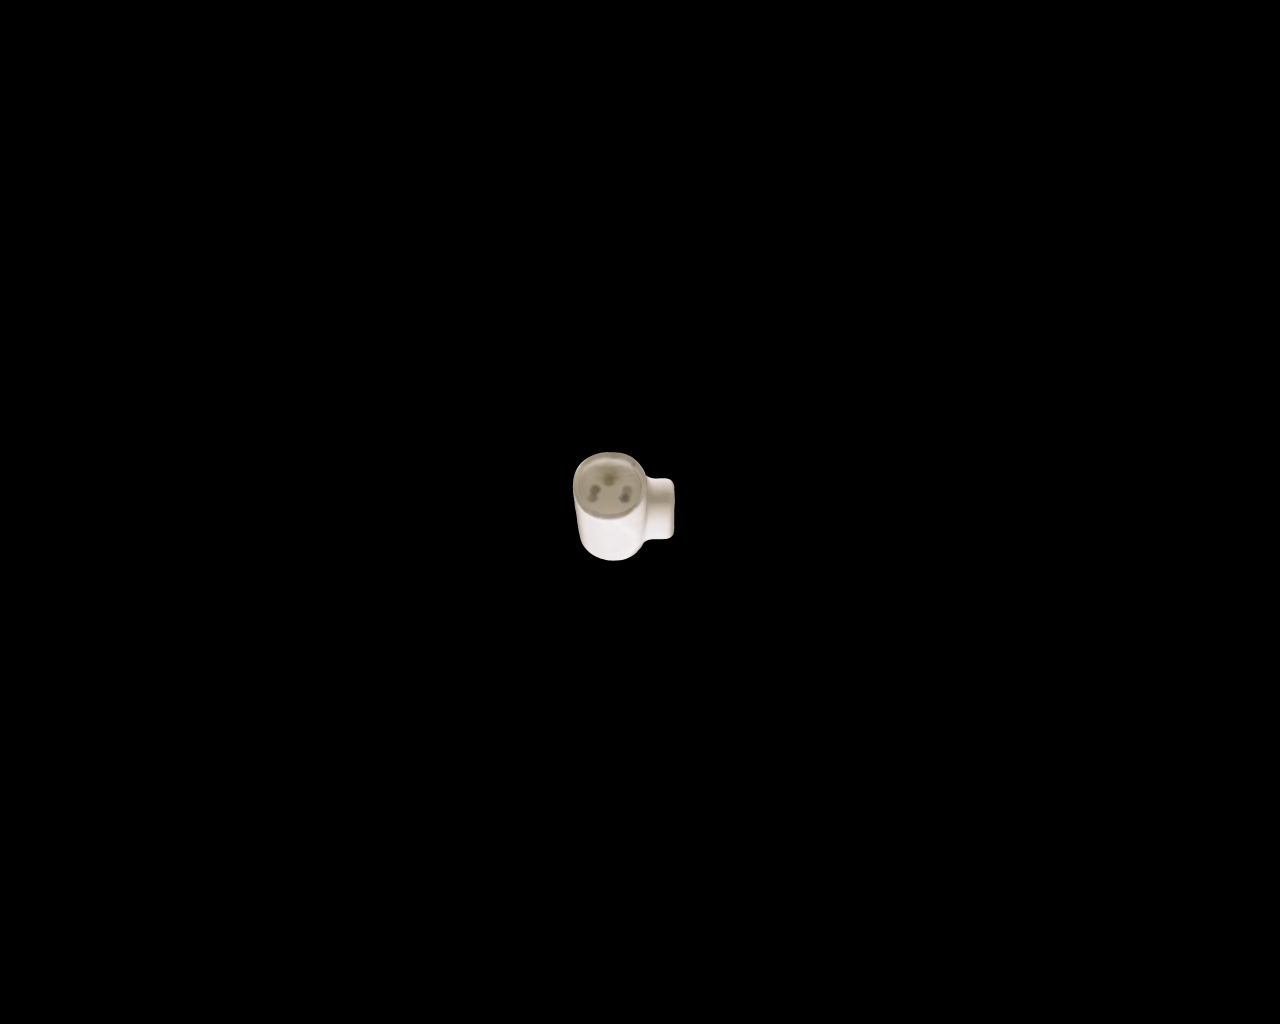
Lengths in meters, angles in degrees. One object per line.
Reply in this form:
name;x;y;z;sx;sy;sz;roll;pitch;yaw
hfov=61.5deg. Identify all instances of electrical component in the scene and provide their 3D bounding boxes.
electrical component;0.001;-0.003;0.650;0.079;0.044;0.077;0;-21;0
